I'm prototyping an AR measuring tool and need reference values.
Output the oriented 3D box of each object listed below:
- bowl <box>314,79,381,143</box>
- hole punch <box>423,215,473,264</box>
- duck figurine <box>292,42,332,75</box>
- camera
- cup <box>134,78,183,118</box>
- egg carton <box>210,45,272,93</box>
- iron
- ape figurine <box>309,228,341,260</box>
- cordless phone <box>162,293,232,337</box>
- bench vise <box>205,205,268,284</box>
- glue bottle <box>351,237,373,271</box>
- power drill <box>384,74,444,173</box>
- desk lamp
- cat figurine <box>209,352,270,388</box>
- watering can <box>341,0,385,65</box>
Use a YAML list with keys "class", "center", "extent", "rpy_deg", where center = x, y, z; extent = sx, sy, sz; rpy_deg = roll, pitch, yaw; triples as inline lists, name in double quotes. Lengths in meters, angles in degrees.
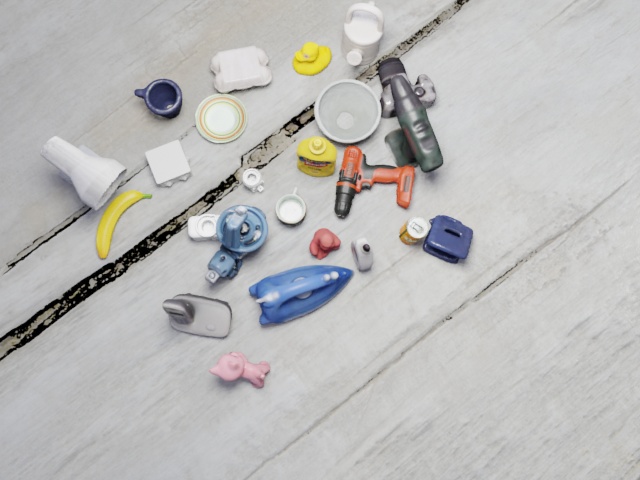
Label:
- class: "bowl"
  center: [0.068, -0.315, 1.444]
  extent: [0.167, 0.074, 0.167]
  rpy_deg: [0, 81, -2]
- class: "hole punch"
  center: [0.313, -0.007, 1.396]
  extent: [0.108, 0.091, 0.101]
  rpy_deg: [23, 81, 2]
- class: "duck figurine"
  center: [-0.020, -0.474, 1.460]
  extent: [0.104, 0.086, 0.077]
  rpy_deg: [-20, 82, -5]
- class: "camera"
  center: [0.210, -0.396, 1.449]
  extent: [0.143, 0.101, 0.137]
  rpy_deg: [-14, 82, -4]
- class: "cup"
  center: [-0.393, -0.342, 1.421]
  extent: [0.117, 0.095, 0.092]
  rpy_deg: [9, 81, 0]
- class: "egg carton"
  center: [-0.200, -0.433, 1.456]
  extent: [0.150, 0.069, 0.107]
  rpy_deg: [-13, 82, -4]
- class: "iron"
  center: [-0.035, 0.110, 1.339]
  extent: [0.258, 0.141, 0.118]
  rpy_deg: [-20, 82, -5]
- class: "ape figurine"
  center: [0.013, 0.005, 1.383]
  extent: [0.078, 0.092, 0.076]
  rpy_deg: [0, 81, -2]
- class: "cordless phone"
  center: [-0.279, 0.169, 1.299]
  extent: [0.147, 0.185, 0.094]
  rpy_deg: [7, 81, -1]
- class: "bench vise"
  center: [-0.189, 0.006, 1.310]
  extent: [0.121, 0.219, 0.207]
  rpy_deg: [13, 81, 0]
- class: "glue bottle"
  center: [0.102, 0.026, 1.342]
  extent: [0.037, 0.173, 0.078]
  rpy_deg: [-19, 82, -5]
- class: "power drill"
  center: [0.214, -0.258, 1.373]
  extent: [0.075, 0.208, 0.229]
  rpy_deg: [-26, 83, -6]
- class: "desk lamp"
  center: [-0.539, -0.155, 1.326]
  extent: [0.203, 0.213, 0.118]
  rpy_deg: [34, 81, 4]
- class: "cat figurine"
  center: [-0.183, 0.298, 1.316]
  extent: [0.128, 0.117, 0.067]
  rpy_deg: [18, 81, 1]
- class: "watering can"
  center: [0.108, -0.514, 1.417]
  extent: [0.101, 0.194, 0.173]
  rpy_deg: [-5, 81, -2]
